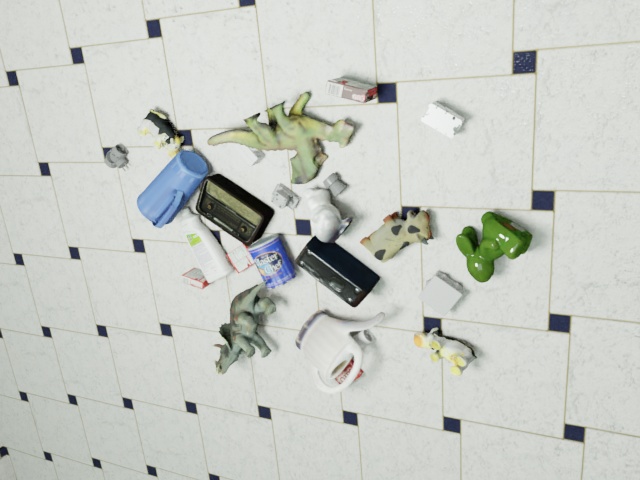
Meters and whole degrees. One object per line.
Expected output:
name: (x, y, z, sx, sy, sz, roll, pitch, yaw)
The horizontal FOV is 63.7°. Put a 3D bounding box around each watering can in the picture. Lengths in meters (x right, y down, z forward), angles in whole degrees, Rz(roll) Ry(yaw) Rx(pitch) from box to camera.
watering can: (0.050, 0.294, 1.533, 0.227, 0.104, 0.342, 40, 115, 29)

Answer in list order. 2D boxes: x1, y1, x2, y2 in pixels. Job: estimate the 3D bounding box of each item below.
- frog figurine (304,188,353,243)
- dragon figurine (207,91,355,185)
frog figurine: (0.004, -0.072, 1.435, 0.160, 0.138, 0.121, 39, 103, 5)
dragon figurine: (-0.095, -0.258, 1.430, 0.407, 0.124, 0.240, -20, 108, 23)
